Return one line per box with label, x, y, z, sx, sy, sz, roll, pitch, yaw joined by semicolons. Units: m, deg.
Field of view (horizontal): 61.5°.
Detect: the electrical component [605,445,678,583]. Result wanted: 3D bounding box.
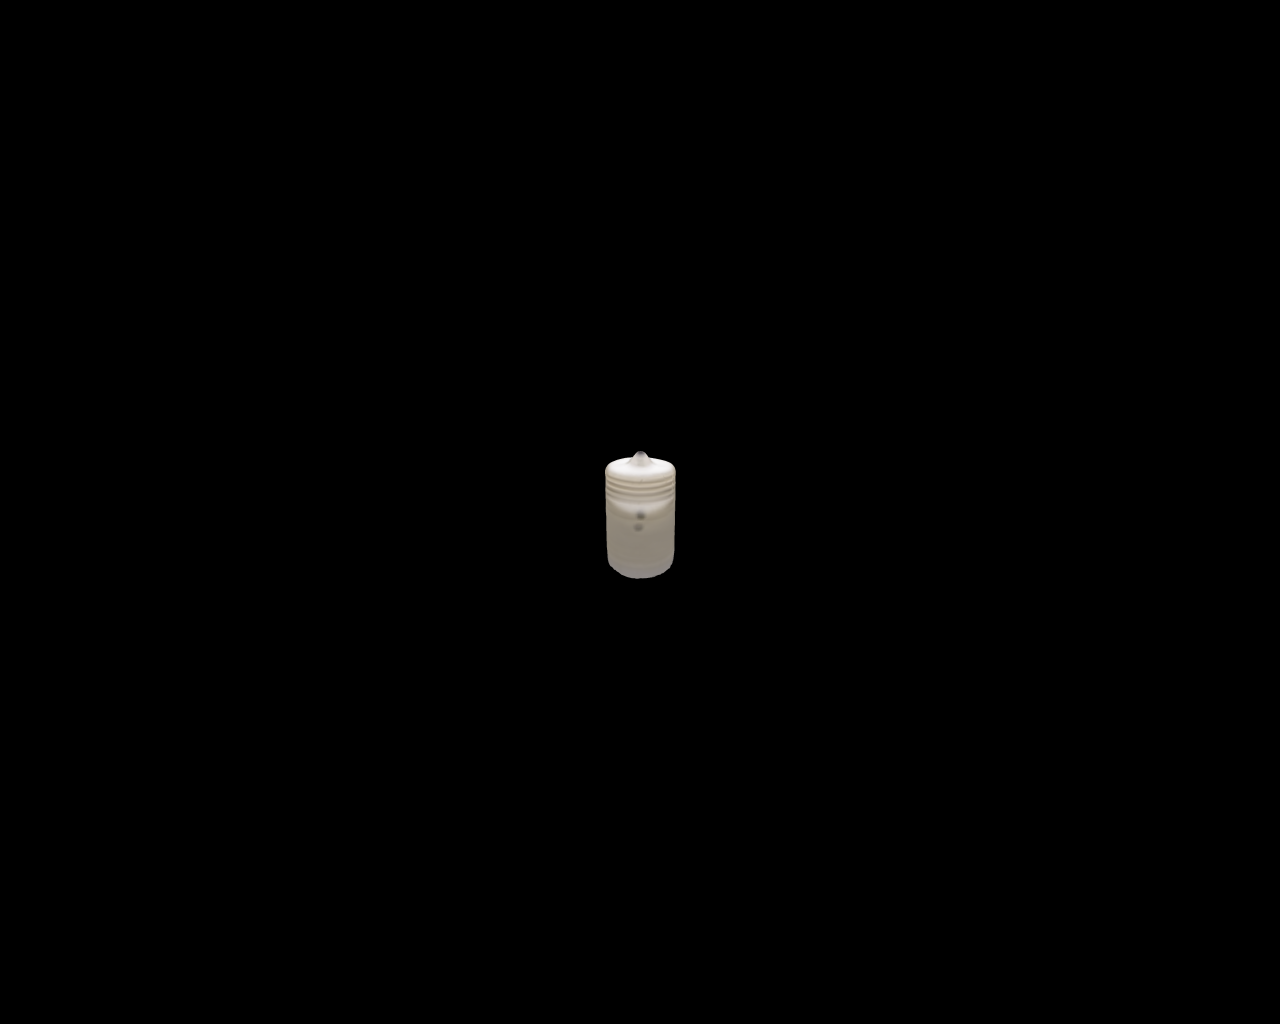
electrical component;0.001;-0.003;0.650;0.043;0.080;0.043;0;32;0
